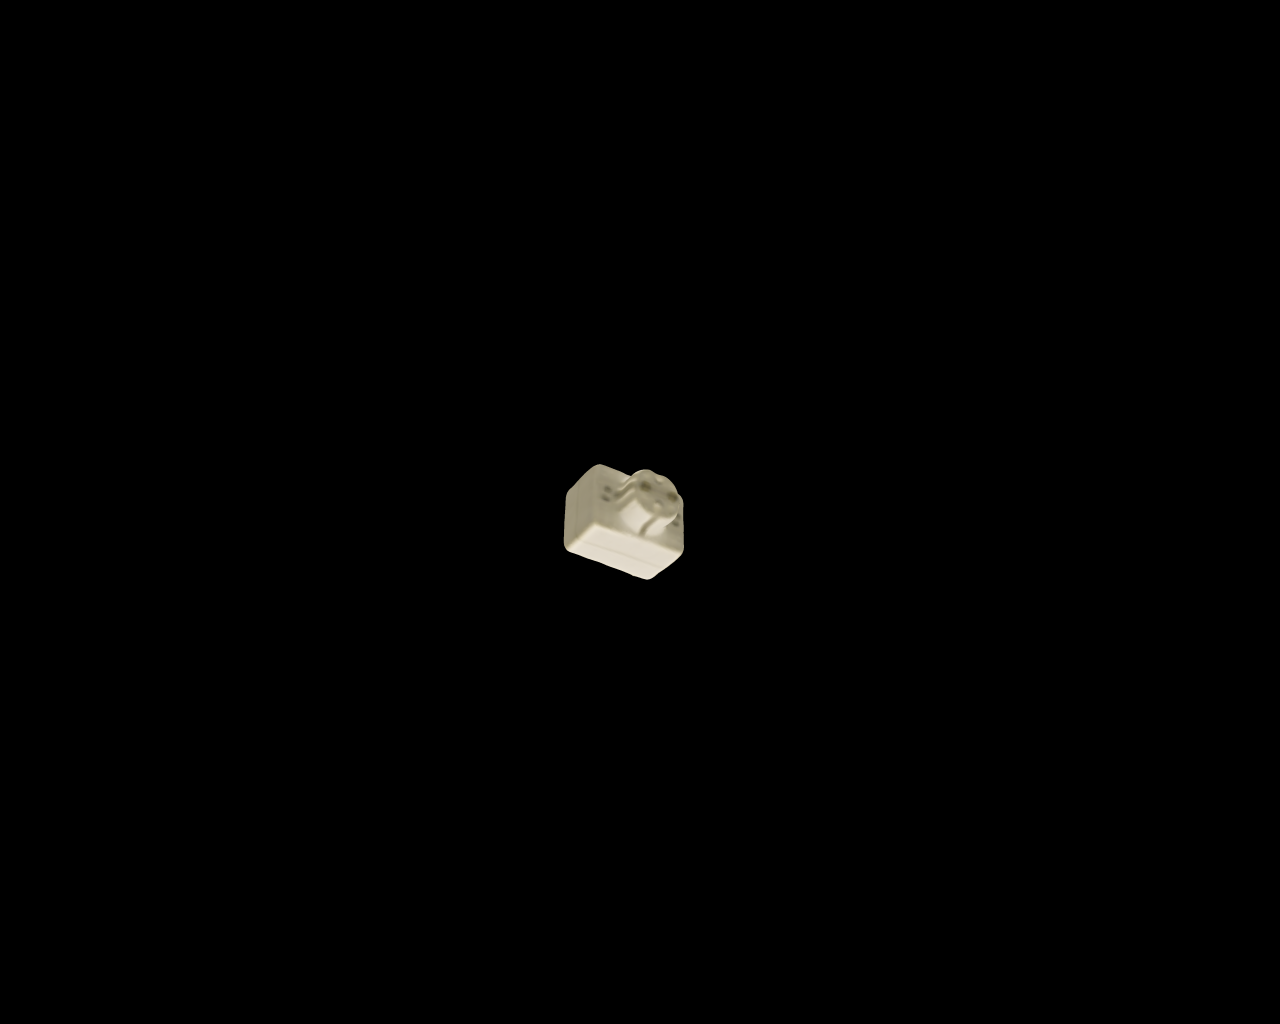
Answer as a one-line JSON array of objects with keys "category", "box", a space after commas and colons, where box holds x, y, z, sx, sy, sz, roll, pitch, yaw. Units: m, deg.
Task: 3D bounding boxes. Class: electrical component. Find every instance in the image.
[{"category": "electrical component", "box": [0.001, -0.003, 0.650, 0.066, 0.047, 0.076, 21, -40, -26]}]
